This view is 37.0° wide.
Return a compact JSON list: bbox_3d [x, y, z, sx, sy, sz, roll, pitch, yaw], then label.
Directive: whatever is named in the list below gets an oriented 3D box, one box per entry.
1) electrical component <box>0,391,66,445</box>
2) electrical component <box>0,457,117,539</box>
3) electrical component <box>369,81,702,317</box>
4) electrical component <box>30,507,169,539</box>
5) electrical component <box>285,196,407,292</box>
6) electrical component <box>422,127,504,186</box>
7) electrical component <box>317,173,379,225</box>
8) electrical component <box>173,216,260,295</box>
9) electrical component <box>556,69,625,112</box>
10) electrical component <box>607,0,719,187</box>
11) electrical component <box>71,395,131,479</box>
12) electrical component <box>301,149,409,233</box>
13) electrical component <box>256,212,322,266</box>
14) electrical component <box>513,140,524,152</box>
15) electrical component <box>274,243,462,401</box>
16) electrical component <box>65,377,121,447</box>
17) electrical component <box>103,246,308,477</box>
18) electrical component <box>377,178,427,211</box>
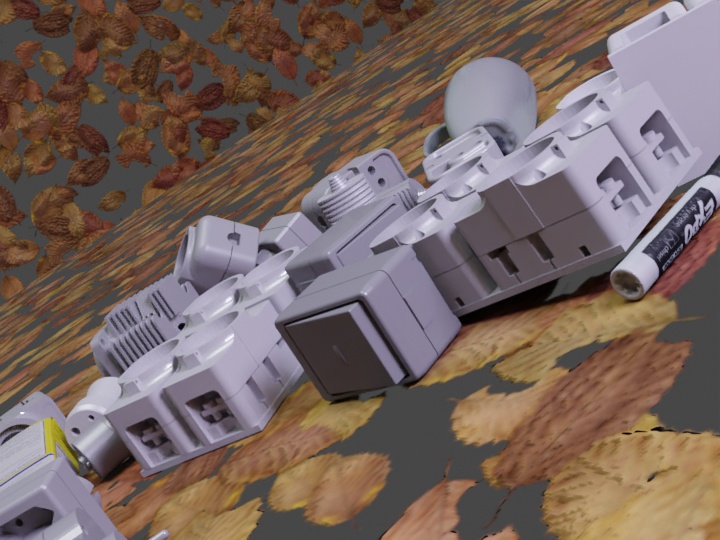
[{"bbox_3d":[-0.288,0.148,0.899,0.089,0.050,0.056,-37,14,-20],"label":"electrical component"},{"bbox_3d":[-0.171,0.142,0.615,0.047,0.065,0.076,-31,13,7],"label":"electrical component"},{"bbox_3d":[0.089,-0.034,0.629,0.186,0.060,0.105,-26,13,49],"label":"electrical component"},{"bbox_3d":[-0.120,0.148,0.506,0.074,0.052,0.138,-34,14,-8],"label":"electrical component"},{"bbox_3d":[0.000,0.000,0.748,0.096,0.061,0.061,-42,16,-36],"label":"electrical component"},{"bbox_3d":[0.084,-0.061,0.779,0.054,0.059,0.095,-31,13,8],"label":"electrical component"},{"bbox_3d":[0.000,-0.040,0.851,0.043,0.081,0.043,-31,13,8],"label":"electrical component"},{"bbox_3d":[-0.135,-0.003,0.979,0.095,0.059,0.053,124,155,-47],"label":"electrical component"},{"bbox_3d":[0.171,-0.100,0.731,0.050,0.055,0.089,-21,17,41],"label":"electrical component"},{"bbox_3d":[0.230,-0.128,0.620,0.150,0.089,0.061,-28,14,20],"label":"electrical component"},{"bbox_3d":[-0.174,0.117,0.772,0.065,0.044,0.044,-43,16,-21],"label":"electrical component"},{"bbox_3d":[-0.006,-0.070,1.038,0.095,0.053,0.059,-39,15,-28],"label":"electrical component"},{"bbox_3d":[-0.075,-0.008,0.988,0.076,0.047,0.066,-52,19,-19],"label":"electrical component"},{"bbox_3d":[0.132,-0.079,0.779,0.044,0.044,0.065,-32,8,3],"label":"electrical component"},{"bbox_3d":[-0.002,0.035,0.625,0.096,0.061,0.061,-20,18,44],"label":"electrical component"},{"bbox_3d":[-0.199,0.114,0.832,0.045,0.045,0.055,-29,14,15],"label":"electrical component"},{"bbox_3d":[-0.089,0.054,0.761,0.105,0.060,0.186,-25,15,29],"label":"electrical component"},{"bbox_3d":[0.028,-0.047,0.893,0.081,0.043,0.043,-26,14,26],"label":"electrical component"}]
